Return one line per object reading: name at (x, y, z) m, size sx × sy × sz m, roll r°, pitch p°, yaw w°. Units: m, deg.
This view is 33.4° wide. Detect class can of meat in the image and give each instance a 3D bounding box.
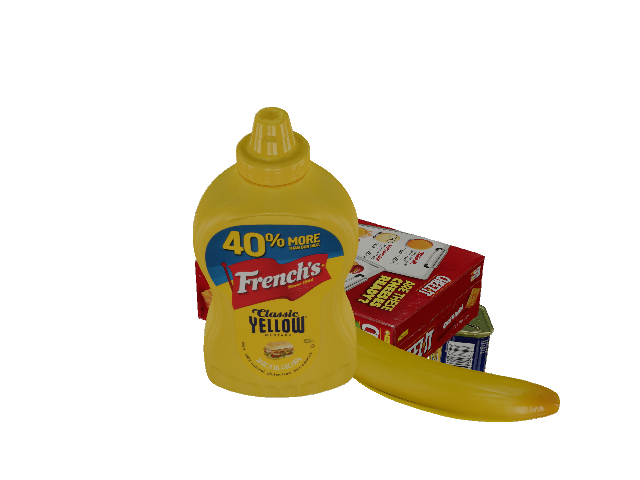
can of meat at (0.146, 0.118, 1.130) m, size 0.057 × 0.084 × 0.102 m, roll 6°, pitch 14°, yaw 0°

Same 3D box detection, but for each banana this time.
banana at (0.076, 0.097, 0.789) m, size 0.198 × 0.037 × 0.069 m, roll 20°, pitch 37°, yaw 38°

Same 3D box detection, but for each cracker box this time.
cracker box at (0.018, 0.044, 0.981) m, size 0.214 × 0.072 × 0.163 m, roll 17°, pitch 31°, yaw 31°

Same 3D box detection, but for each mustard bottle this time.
mustard bottle at (-0.025, 0.008, 0.629) m, size 0.096 × 0.192 × 0.058 m, roll 1°, pitch 38°, yaw 1°
